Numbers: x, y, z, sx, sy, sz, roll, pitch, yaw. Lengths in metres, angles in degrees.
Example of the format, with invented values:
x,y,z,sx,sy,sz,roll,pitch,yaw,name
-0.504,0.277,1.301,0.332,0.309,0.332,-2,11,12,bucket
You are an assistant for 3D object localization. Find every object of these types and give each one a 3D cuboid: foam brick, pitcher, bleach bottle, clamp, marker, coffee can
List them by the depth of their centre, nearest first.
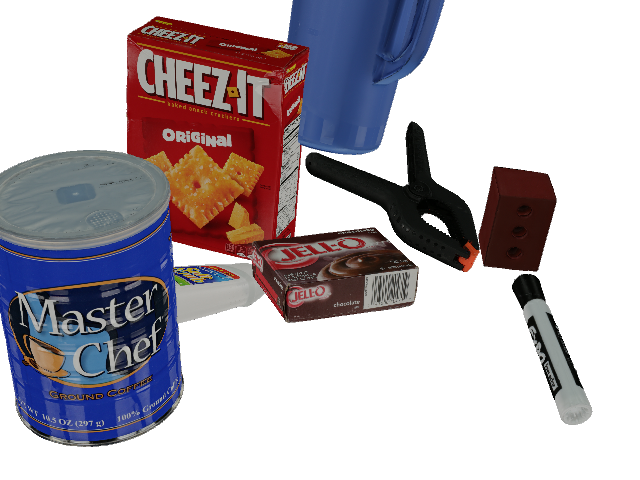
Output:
x,y,z,sx,sy,sz,roll,pitch,yaw,name
-0.134,0.032,0.618,0.103,0.140,0.103,0,31,0,coffee can
0.143,0.064,0.670,0.020,0.020,0.121,0,40,-8,marker
0.178,-0.019,0.971,0.053,0.078,0.051,6,32,-1,foam brick
0.037,-0.208,1.031,0.145,0.243,0.149,11,19,0,pitcher
0.091,-0.045,1.164,0.164,0.210,0.036,-15,-36,-28,clamp
-0.171,0.066,1.445,0.250,0.068,0.103,-10,25,-44,bleach bottle

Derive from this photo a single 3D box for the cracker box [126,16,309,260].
x,y,z,sx,sy,sz,roll,pitch,yaw,name
-0.105,-0.095,1.046,0.164,0.214,0.072,14,32,15,cracker box

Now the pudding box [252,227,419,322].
x,y,z,sx,sy,sz,roll,pitch,yaw,name
0.010,0.026,0.861,0.113,0.039,0.090,-5,24,-20,pudding box
